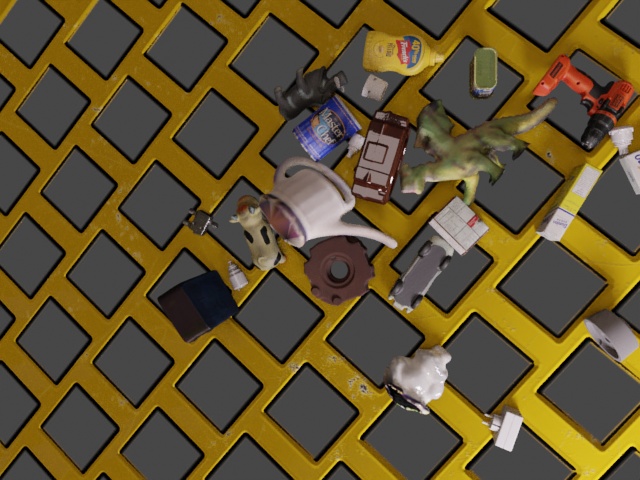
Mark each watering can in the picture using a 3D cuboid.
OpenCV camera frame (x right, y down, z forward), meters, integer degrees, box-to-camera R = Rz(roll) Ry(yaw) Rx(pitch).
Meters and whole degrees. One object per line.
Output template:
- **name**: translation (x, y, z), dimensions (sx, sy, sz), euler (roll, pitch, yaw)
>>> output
- **watering can**: translation (0.004, -0.062, 1.225), dimensions (0.227, 0.102, 0.351), euler (-36, 71, -28)

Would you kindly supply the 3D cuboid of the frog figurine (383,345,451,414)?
- **frog figurine**: translation (0.231, 0.315, 1.216), dimensions (0.138, 0.120, 0.162), euler (28, 59, 19)

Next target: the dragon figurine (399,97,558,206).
- **dragon figurine**: translation (0.337, -0.239, 1.188), dimensions (0.244, 0.121, 0.413), euler (40, 79, 10)
